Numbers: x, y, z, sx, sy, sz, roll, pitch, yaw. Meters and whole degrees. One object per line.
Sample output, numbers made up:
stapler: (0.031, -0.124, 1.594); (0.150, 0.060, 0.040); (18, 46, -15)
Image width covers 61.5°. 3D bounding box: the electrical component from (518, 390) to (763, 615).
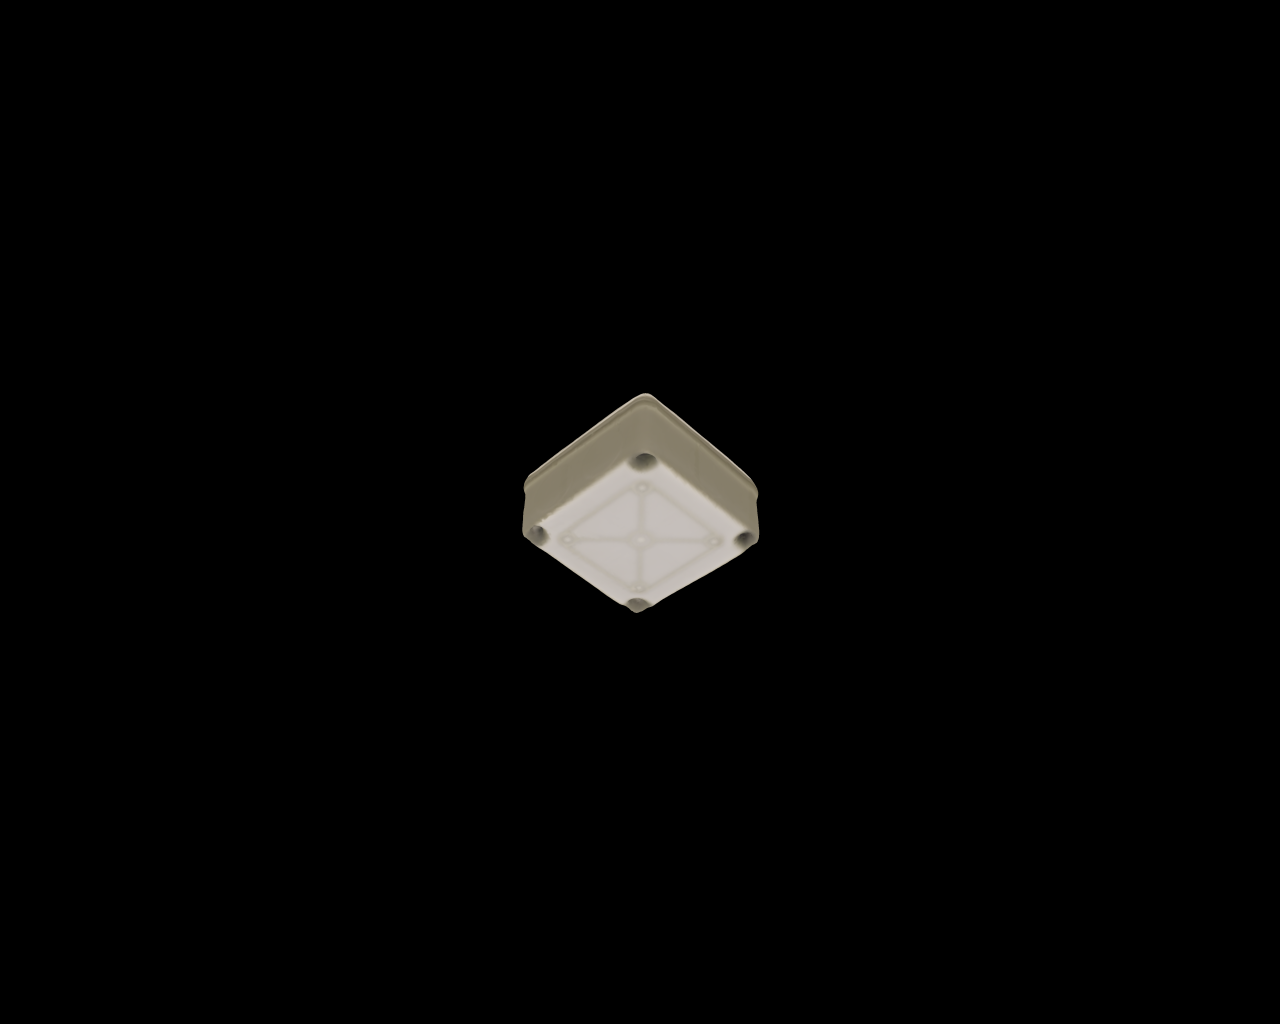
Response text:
electrical component: (0.001, -0.003, 0.650); (0.108, 0.056, 0.108); (-33, -54, 29)
